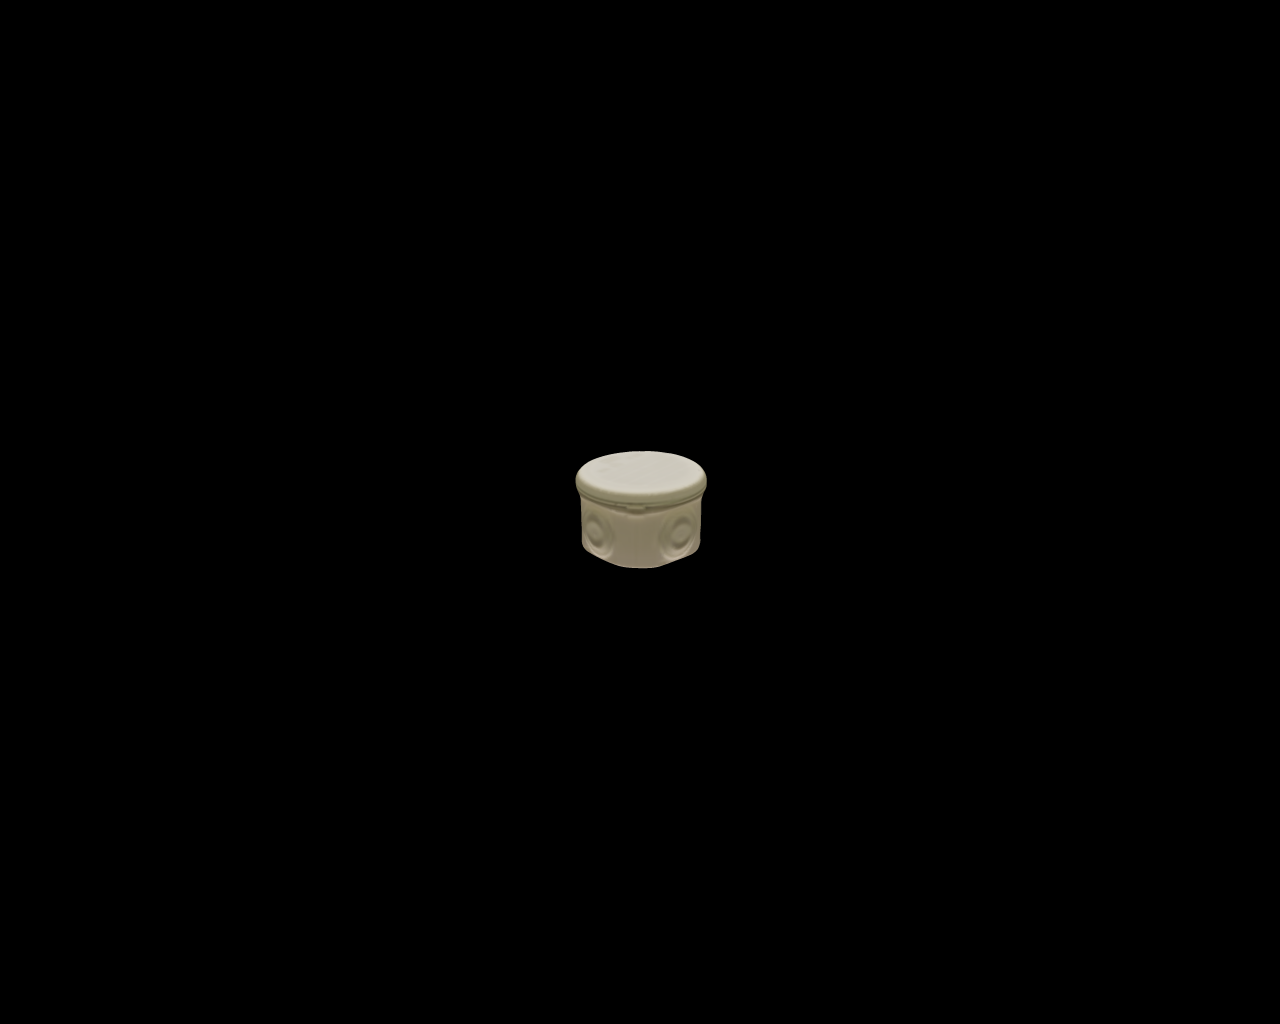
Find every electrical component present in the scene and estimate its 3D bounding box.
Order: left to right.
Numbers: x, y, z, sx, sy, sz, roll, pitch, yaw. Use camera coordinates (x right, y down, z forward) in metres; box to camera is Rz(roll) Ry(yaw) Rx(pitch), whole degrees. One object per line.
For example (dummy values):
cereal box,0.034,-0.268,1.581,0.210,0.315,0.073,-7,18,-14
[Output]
electrical component,0.001,-0.003,0.650,0.080,0.050,0.080,0,22,0
